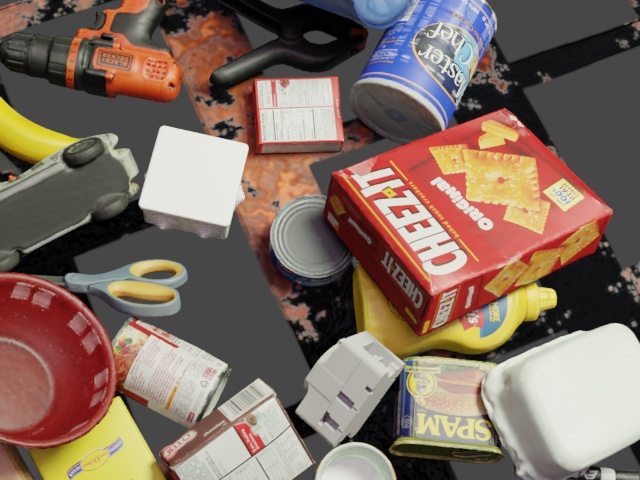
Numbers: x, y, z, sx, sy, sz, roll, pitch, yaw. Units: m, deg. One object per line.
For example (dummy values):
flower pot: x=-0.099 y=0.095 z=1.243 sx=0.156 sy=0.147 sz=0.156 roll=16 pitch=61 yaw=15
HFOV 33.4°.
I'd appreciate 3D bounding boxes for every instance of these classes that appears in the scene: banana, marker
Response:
banana: x=-0.315 y=-0.131 z=1.057 sx=0.198 sy=0.037 sz=0.069 roll=38 pitch=47 yaw=6
marker: x=0.240 y=0.218 z=0.990 sx=0.121 sy=0.020 sz=0.020 roll=7 pitch=69 yaw=-3

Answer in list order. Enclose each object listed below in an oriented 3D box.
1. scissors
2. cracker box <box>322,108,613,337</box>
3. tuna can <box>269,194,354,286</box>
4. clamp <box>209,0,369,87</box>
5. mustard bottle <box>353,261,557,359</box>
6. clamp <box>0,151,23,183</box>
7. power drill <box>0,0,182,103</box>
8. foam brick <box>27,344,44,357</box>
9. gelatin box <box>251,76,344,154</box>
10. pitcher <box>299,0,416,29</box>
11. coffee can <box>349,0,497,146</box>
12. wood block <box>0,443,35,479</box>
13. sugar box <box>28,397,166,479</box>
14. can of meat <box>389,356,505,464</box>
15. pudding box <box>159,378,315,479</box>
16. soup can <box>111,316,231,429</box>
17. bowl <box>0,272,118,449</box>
scissors: x=-0.213 y=0.033 z=1.008 sx=0.202 sy=0.016 sz=0.096 roll=13 pitch=29 yaw=21
cracker box: x=0.137 y=-0.025 z=1.000 sx=0.213 sy=0.072 sz=0.164 roll=-22 pitch=56 yaw=-25
tuna can: x=-0.007 y=0.001 z=1.037 sx=0.086 sy=0.034 sz=0.086 roll=2 pitch=70 yaw=-5
clamp: x=-0.038 y=-0.221 z=1.114 sx=0.171 sy=0.039 sz=0.120 roll=-7 pitch=75 yaw=-12
mustard bottle: x=0.131 y=0.062 z=1.016 sx=0.191 sy=0.058 sz=0.096 roll=-3 pitch=68 yaw=-7
clamp: x=-0.388 y=-0.064 z=1.018 sx=0.210 sy=0.036 sz=0.164 roll=19 pitch=62 yaw=-1
power drill: x=-0.220 y=-0.237 z=1.092 sx=0.184 sy=0.057 sz=0.187 roll=11 pitch=72 yaw=-5
foam brick: x=-0.267 y=0.089 z=0.969 sx=0.051 sy=0.053 sz=0.078 roll=38 pitch=72 yaw=8
gelatin box: x=-0.023 y=-0.127 z=1.085 sx=0.089 sy=0.030 sz=0.073 roll=-3 pitch=72 yaw=-7
pitcher: x=-0.026 y=-0.300 z=1.050 sx=0.243 sy=0.149 sz=0.145 roll=23 pitch=72 yaw=32
coffee can: x=0.105 y=-0.179 z=1.077 sx=0.103 sy=0.103 sz=0.140 roll=27 pitch=69 yaw=4
wood block: x=-0.269 y=0.248 z=0.892 sx=0.090 sy=0.090 sz=0.206 roll=-30 pitch=76 yaw=-14
sugar box: x=-0.172 y=0.236 z=0.929 sx=0.093 sy=0.048 sz=0.176 roll=-30 pitch=74 yaw=-15
can of meat: x=0.117 y=0.156 z=0.981 sx=0.102 sy=0.057 sz=0.084 roll=7 pitch=67 yaw=-4
pudding box: x=-0.071 y=0.191 z=0.935 sx=0.113 sy=0.039 sz=0.090 roll=-34 pitch=118 yaw=-15
soup can: x=-0.140 y=0.121 z=0.962 sx=0.102 sy=0.068 sz=0.068 roll=27 pitch=70 yaw=4
bowl: x=-0.253 y=0.108 z=0.886 sx=0.162 sy=0.055 sz=0.162 roll=23 pitch=45 yaw=-25
